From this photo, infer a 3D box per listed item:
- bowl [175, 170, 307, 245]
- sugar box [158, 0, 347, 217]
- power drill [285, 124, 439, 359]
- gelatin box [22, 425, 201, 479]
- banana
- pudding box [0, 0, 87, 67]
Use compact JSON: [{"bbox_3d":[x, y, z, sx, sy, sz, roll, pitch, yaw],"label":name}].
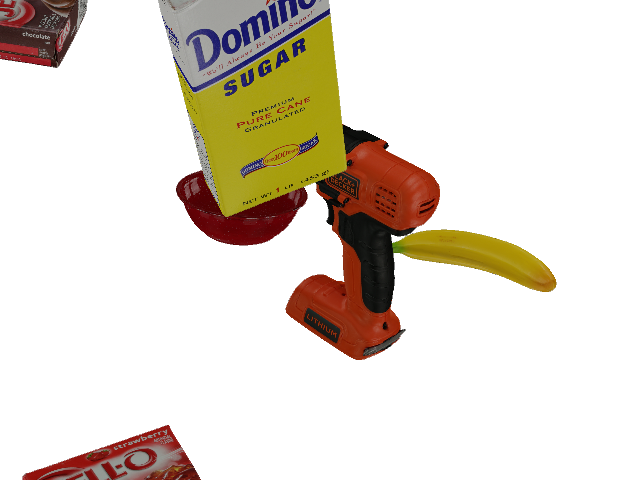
[{"bbox_3d":[-0.099,-0.037,1.317,0.162,0.055,0.162,4,25,-2],"label":"bowl"},{"bbox_3d":[-0.038,-0.099,0.653,0.093,0.048,0.176,-23,-36,-11],"label":"sugar box"},{"bbox_3d":[0.012,-0.008,0.885,0.057,0.188,0.185,-26,43,-35],"label":"power drill"},{"bbox_3d":[-0.112,0.144,0.587,0.089,0.030,0.073,-16,28,-20],"label":"gelatin box"},{"bbox_3d":[0.166,0.020,1.147,0.198,0.037,0.069,10,37,29],"label":"banana"},{"bbox_3d":[-0.246,-0.188,0.877,0.090,0.039,0.113,9,35,-3],"label":"pudding box"}]
